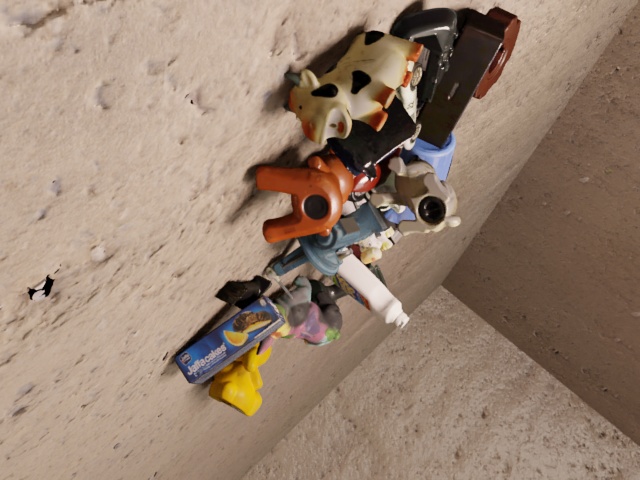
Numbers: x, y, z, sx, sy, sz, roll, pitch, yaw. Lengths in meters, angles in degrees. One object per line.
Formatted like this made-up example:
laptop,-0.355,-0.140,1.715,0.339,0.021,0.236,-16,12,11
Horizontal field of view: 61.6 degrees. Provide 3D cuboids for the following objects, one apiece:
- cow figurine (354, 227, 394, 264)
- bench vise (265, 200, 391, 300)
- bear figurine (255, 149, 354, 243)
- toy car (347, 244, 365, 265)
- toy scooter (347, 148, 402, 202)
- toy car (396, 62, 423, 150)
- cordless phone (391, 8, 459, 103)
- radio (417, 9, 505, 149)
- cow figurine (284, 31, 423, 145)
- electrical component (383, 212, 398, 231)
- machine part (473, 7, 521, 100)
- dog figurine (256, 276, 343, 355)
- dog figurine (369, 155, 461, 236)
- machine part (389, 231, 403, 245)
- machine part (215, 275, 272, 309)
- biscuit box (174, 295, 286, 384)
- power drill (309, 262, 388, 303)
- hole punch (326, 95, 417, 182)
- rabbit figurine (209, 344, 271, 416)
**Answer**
cow figurine,0.110,-0.017,1.176,0.068,0.098,0.167,-25,-165,20
bench vise,0.004,0.006,1.009,0.241,0.128,0.223,-31,-175,23
bear figurine,-0.015,-0.082,0.830,0.196,0.132,0.120,-79,164,-66
toy car,0.091,0.023,1.338,0.089,0.053,0.202,-50,158,-7
toy scooter,0.098,-0.149,0.980,0.184,0.075,0.135,-31,153,-51
toy car,0.117,-0.217,0.847,0.056,0.074,0.201,-52,153,-23
cordless phone,0.186,-0.327,0.855,0.184,0.089,0.146,-54,164,-22
radio,0.252,-0.296,0.989,0.229,0.073,0.131,-64,179,42
cow figurine,0.037,-0.200,0.697,0.195,0.127,0.085,-56,167,-27
electrical component,0.173,-0.051,1.324,0.045,0.102,0.078,110,3,-61
machine part,0.344,-0.375,1.094,0.179,0.056,0.179,-47,157,-27
dog figurine,-0.055,0.179,1.131,0.108,0.191,0.219,-51,178,24
dog figurine,0.205,-0.088,0.998,0.121,0.172,0.190,-51,163,30
machine part,0.222,-0.071,1.418,0.243,0.079,0.079,-46,162,-9
machine part,-0.136,0.098,0.987,0.084,0.039,0.139,-43,165,9
biscuit box,-0.164,0.184,0.988,0.203,0.059,0.062,-35,165,-4
power drill,0.061,0.126,1.357,0.207,0.086,0.231,-18,159,14
hole punch,0.061,-0.162,0.796,0.116,0.142,0.092,-34,-177,-14
rabbit figurine,-0.173,0.280,1.193,0.173,0.122,0.162,-56,157,-27
